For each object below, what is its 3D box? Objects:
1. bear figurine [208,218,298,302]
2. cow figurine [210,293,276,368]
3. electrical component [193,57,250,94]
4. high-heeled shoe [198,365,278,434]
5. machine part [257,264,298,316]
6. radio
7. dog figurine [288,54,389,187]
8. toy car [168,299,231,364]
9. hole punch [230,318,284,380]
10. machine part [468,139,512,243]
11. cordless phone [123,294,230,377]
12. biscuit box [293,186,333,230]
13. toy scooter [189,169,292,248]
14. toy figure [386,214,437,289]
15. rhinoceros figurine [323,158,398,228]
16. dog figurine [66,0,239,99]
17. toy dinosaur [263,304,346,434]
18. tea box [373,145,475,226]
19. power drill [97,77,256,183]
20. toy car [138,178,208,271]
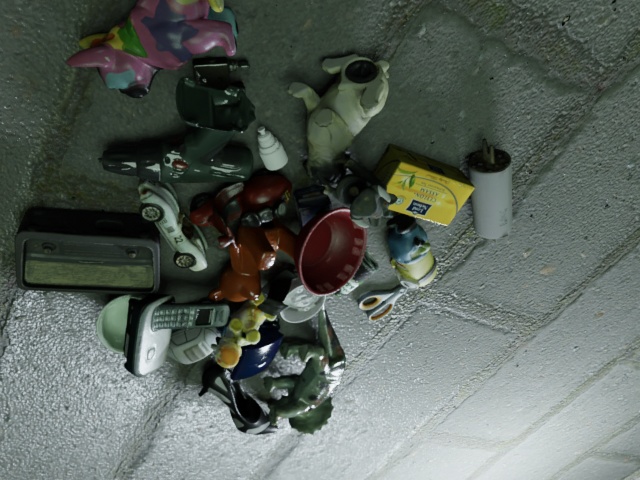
[{"bbox_3d":[-0.122,0.056,0.991,0.120,0.132,0.195,-7,130,-45],"label":"bear figurine"},{"bbox_3d":[-0.164,0.186,1.065,0.068,0.167,0.098,45,139,-9],"label":"cow figurine"},{"bbox_3d":[-0.155,-0.227,0.797,0.102,0.045,0.078,-2,131,-14],"label":"electrical component"},{"bbox_3d":[-0.172,0.370,1.256,0.248,0.086,0.145,31,127,-20],"label":"high-heeled shoe"},{"bbox_3d":[-0.083,0.098,1.032,0.084,0.139,0.039,-34,106,16],"label":"machine part"},{"bbox_3d":[-0.390,0.021,0.922,0.229,0.073,0.131,3,129,-19],"label":"radio"},{"bbox_3d":[0.043,-0.185,0.869,0.172,0.121,0.190,-23,151,-4],"label":"dog figurine"},{"bbox_3d":[-0.259,0.197,1.087,0.162,0.103,0.109,-19,132,3],"label":"toy car"},{"bbox_3d":[-0.142,0.240,1.166,0.116,0.092,0.142,8,123,-25],"label":"hole punch"},{"bbox_3d":[0.328,-0.085,1.026,0.079,0.079,0.242,-18,131,0],"label":"machine part"},{"bbox_3d":[-0.265,0.173,1.002,0.184,0.089,0.146,4,103,-29],"label":"cordless phone"},{"bbox_3d":[-0.002,-0.003,1.016,0.063,0.059,0.202,-14,131,-4],"label":"biscuit box"},{"bbox_3d":[-0.128,-0.046,0.898,0.184,0.135,0.075,-18,130,-2],"label":"toy scooter"},{"bbox_3d":[0.187,0.025,1.080,0.089,0.082,0.179,-16,129,2],"label":"toy figure"},{"bbox_3d":[0.067,-0.068,0.846,0.112,0.190,0.073,42,102,2],"label":"rhinoceros figurine"},{"bbox_3d":[-0.222,-0.284,0.693,0.219,0.109,0.191,-13,132,-1],"label":"dog figurine"},{"bbox_3d":[-0.010,0.311,1.248,0.192,0.131,0.404,10,122,-38],"label":"toy dinosaur"},{"bbox_3d":[0.183,-0.098,0.983,0.169,0.068,0.098,12,124,-25],"label":"tea box"},{"bbox_3d":[-0.197,-0.144,0.793,0.232,0.086,0.207,4,152,-26],"label":"power drill"},{"bbox_3d":[-0.249,-0.028,0.919,0.056,0.074,0.201,-18,132,5],"label":"toy car"}]
